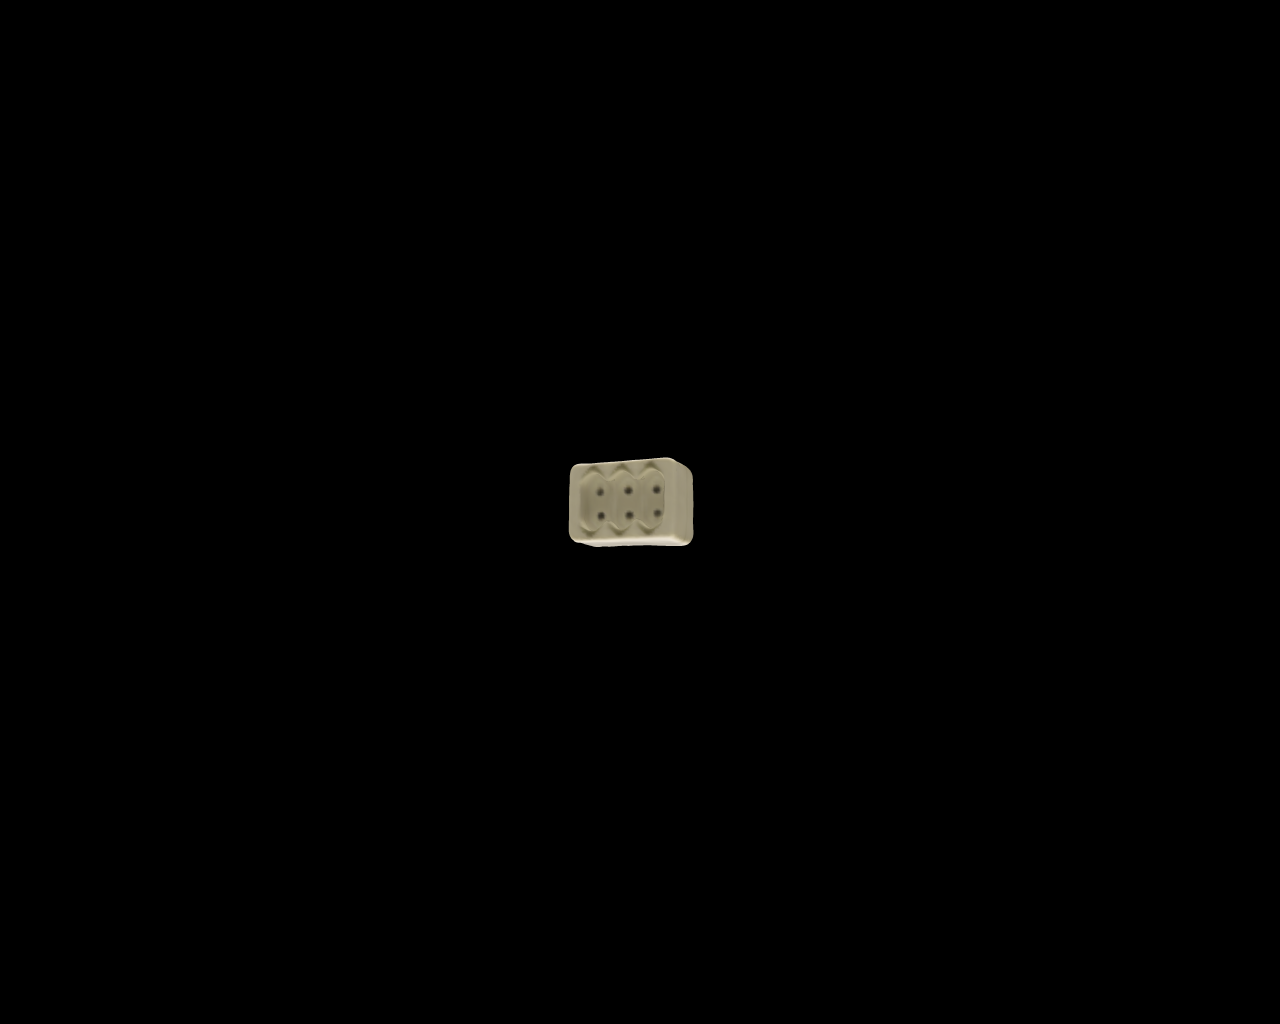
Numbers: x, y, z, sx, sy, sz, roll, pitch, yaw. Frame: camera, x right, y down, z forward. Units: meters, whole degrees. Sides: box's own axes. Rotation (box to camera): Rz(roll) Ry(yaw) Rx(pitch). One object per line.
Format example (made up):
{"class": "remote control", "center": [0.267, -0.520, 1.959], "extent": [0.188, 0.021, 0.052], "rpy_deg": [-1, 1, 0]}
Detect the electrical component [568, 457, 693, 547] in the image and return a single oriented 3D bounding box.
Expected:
{"class": "electrical component", "center": [0.001, -0.003, 0.650], "extent": [0.066, 0.047, 0.076], "rpy_deg": [-2, -7, 18]}
